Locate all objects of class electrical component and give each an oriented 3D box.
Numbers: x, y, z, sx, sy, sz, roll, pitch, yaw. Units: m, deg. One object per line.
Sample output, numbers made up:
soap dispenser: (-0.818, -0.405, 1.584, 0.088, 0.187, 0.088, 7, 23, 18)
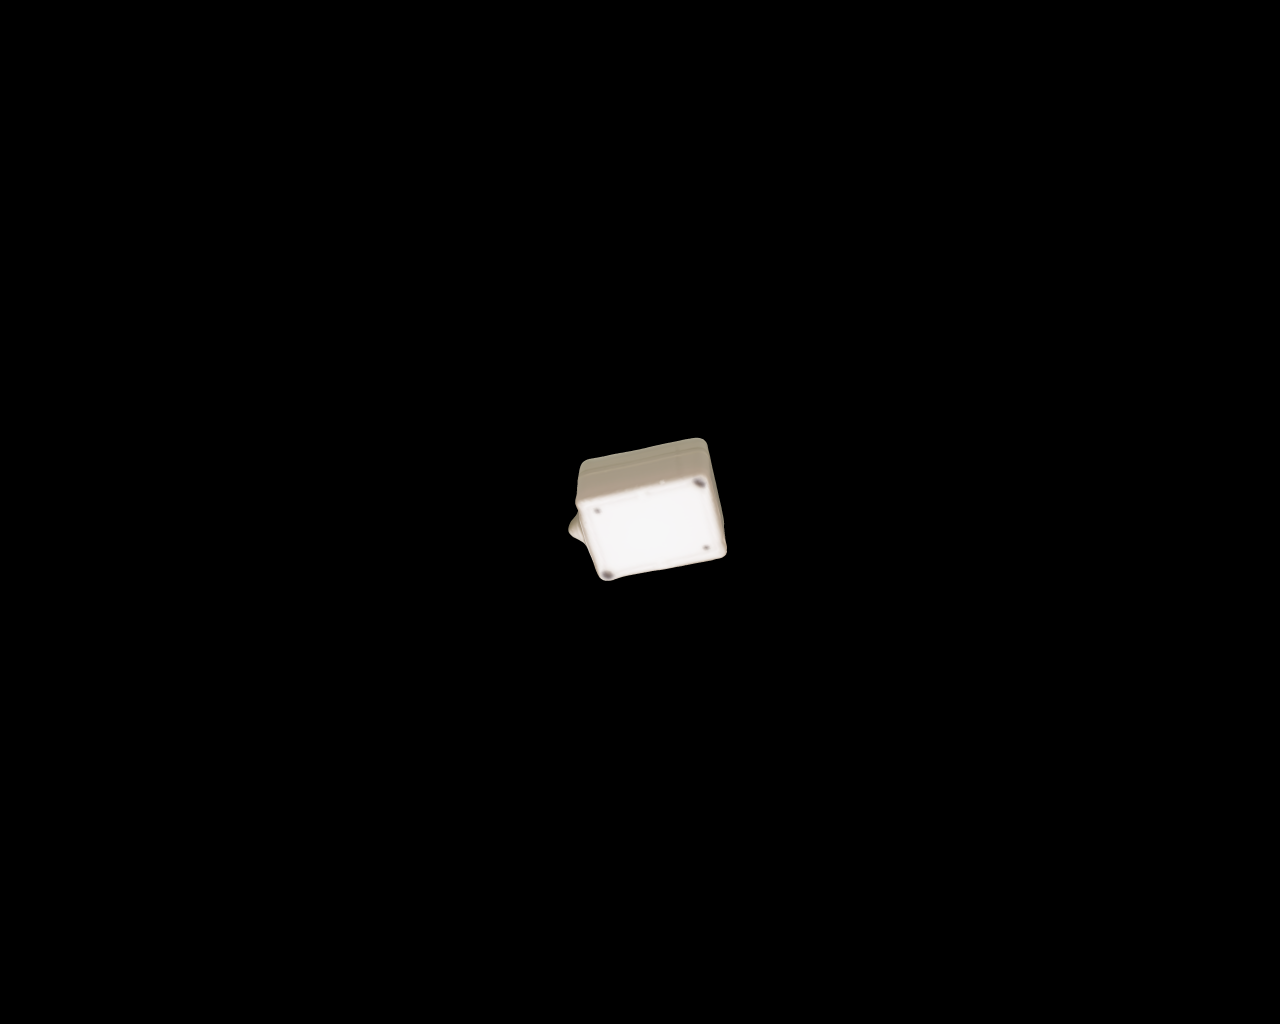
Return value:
electrical component: (0.001, -0.003, 0.650, 0.096, 0.061, 0.061, -11, 30, 7)
